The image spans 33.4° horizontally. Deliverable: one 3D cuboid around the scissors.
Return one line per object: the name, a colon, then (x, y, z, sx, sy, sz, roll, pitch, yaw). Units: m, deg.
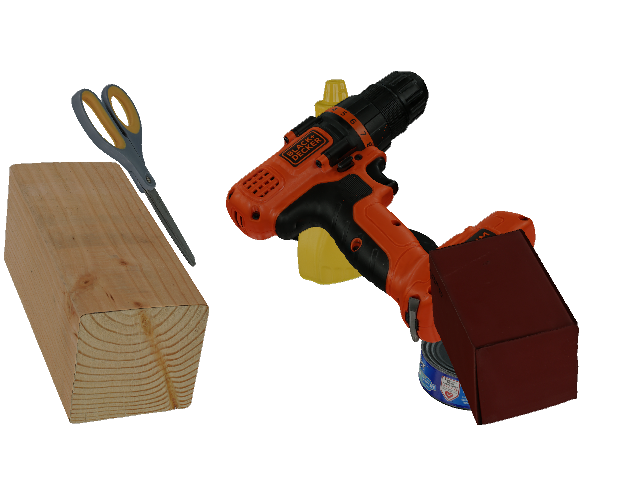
scissors: (-0.174, -0.074, 1.061, 0.016, 0.201, 0.096, -24, 27, 25)

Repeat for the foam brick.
foam brick: (0.089, 0.041, 0.524, 0.051, 0.053, 0.078, -12, 38, -4)

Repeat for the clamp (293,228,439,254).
clamp: (0.063, 0.004, 1.244, 0.210, 0.036, 0.164, 39, 43, 27)

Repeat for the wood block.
wood block: (-0.164, 0.029, 0.785, 0.090, 0.091, 0.206, -3, 32, -29)

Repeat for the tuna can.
tuna can: (0.126, 0.107, 0.901, 0.086, 0.034, 0.086, 3, 26, -2)

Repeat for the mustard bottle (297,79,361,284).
mustard bottle: (0.018, -0.060, 1.033, 0.096, 0.192, 0.058, -17, 23, -37)

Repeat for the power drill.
power drill: (0.055, -0.029, 0.745, 0.184, 0.057, 0.188, -39, 56, -20)
